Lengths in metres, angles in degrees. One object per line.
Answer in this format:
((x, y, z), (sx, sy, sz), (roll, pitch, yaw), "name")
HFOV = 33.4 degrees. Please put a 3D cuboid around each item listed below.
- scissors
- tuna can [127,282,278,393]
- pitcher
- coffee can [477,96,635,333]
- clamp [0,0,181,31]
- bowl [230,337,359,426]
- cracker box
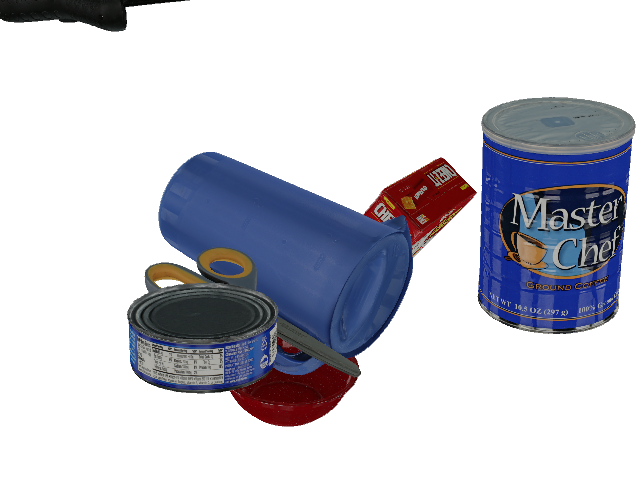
((-0.040, 0.047, 0.809), (0.202, 0.016, 0.096), (17, 32, 23), "scissors")
((-0.067, 0.055, 0.612), (0.086, 0.034, 0.086), (1, 18, -1), "tuna can")
((-0.046, 0.013, 1.041), (0.243, 0.145, 0.149), (27, 29, 28), "pitcher")
((0.165, -0.020, 0.757), (0.103, 0.140, 0.103), (-2, 25, 1), "coffee can")
((-0.178, -0.188, 0.813), (0.172, 0.039, 0.120), (13, 24, 30), "clamp")
((-0.038, 0.163, 1.213), (0.162, 0.055, 0.162), (2, 26, -1), "bowl")
((0.069, 0.008, 1.275), (0.214, 0.072, 0.163), (-49, -10, 34), "cracker box")
